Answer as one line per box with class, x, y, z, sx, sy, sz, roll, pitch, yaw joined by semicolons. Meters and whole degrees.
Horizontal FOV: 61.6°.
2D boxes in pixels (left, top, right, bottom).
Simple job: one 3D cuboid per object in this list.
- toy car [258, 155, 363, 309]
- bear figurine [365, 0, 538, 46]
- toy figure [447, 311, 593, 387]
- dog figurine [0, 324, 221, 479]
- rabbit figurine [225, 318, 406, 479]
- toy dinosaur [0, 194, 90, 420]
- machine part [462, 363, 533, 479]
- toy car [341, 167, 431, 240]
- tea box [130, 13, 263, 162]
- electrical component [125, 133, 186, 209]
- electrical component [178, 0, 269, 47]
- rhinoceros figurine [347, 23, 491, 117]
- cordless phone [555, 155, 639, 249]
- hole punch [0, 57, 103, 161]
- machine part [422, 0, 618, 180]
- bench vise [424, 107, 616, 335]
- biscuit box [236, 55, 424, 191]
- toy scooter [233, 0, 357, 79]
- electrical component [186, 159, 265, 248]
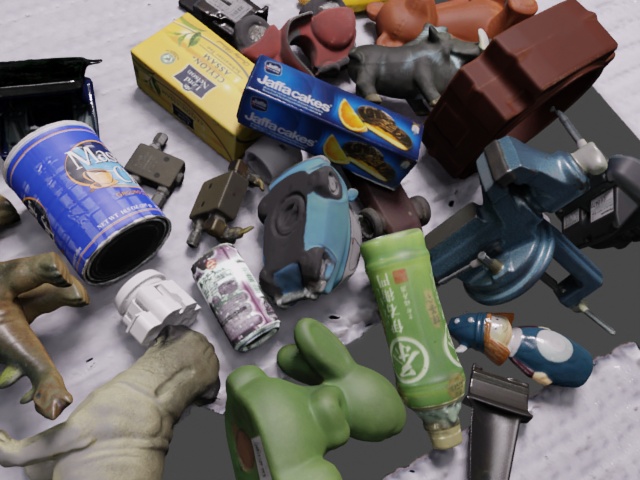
toy car;-0.001;-0.002;0.581;0.103;0.109;0.161;22;55;-40
bear figurine;0.173;-0.315;0.745;0.196;0.132;0.120;3;59;-16
toy figure;0.220;0.115;0.597;0.154;0.057;0.064;21;25;1
dog figurine;-0.150;0.180;0.462;0.190;0.121;0.172;-29;74;-22
rabbit figurine;-0.002;0.165;0.519;0.170;0.121;0.159;-6;59;-33
toy dinosaur;-0.379;0.014;0.494;0.472;0.105;0.198;37;62;24
machine part;0.180;0.205;0.558;0.084;0.039;0.139;23;62;-5
toy car;0.058;-0.079;0.655;0.089;0.053;0.202;-16;70;-32
tea box;-0.135;-0.186;0.660;0.170;0.068;0.098;38;64;7
electrical component;-0.190;-0.082;0.627;0.063;0.021;0.094;21;63;-1
electrical component;-0.137;-0.311;0.728;0.119;0.047;0.075;39;65;7
rhinoceros figurine;0.131;-0.219;0.691;0.190;0.073;0.112;-4;89;2
cordless phone;0.399;-0.035;0.645;0.184;0.146;0.088;3;73;-6
hole punch;-0.314;-0.153;0.612;0.142;0.092;0.116;-12;38;-12
machine part;0.233;-0.170;0.646;0.201;0.201;0.087;-32;77;-22
bench vise;0.240;0.001;0.593;0.240;0.223;0.129;36;22;-22
biscuit box;0.012;-0.129;0.598;0.203;0.059;0.063;21;56;-9
toy scooter;-0.013;-0.240;0.702;0.184;0.075;0.135;-28;87;-27
electrical component;-0.104;-0.039;0.601;0.045;0.078;0.102;34;53;-33
